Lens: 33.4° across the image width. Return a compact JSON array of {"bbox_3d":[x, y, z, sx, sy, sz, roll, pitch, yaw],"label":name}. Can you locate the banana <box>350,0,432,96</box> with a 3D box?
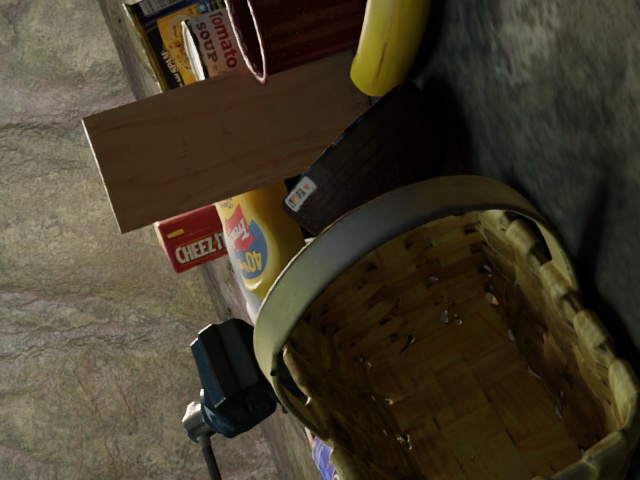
[{"bbox_3d":[0.043,-0.131,0.640,0.198,0.037,0.069,102,177,-65],"label":"banana"}]

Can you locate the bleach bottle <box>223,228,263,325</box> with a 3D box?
[{"bbox_3d":[-0.057,0.001,1.093,0.068,0.102,0.250,54,172,36],"label":"bleach bottle"}]

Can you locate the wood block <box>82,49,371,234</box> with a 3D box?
[{"bbox_3d":[-0.069,-0.080,0.823,0.091,0.206,0.090,-179,71,-80],"label":"wood block"}]

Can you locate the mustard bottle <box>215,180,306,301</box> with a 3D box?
[{"bbox_3d":[-0.052,-0.014,0.925,0.096,0.058,0.191,-11,101,63],"label":"mustard bottle"}]

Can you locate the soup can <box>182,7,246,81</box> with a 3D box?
[{"bbox_3d":[-0.057,-0.166,0.893,0.068,0.102,0.068,161,90,-80],"label":"soup can"}]

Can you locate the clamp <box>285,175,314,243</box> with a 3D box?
[{"bbox_3d":[-0.006,0.001,0.964,0.165,0.036,0.210,52,157,39],"label":"clamp"}]

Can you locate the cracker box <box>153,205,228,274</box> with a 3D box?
[{"bbox_3d":[-0.122,-0.053,1.251,0.214,0.164,0.072,-129,19,-62],"label":"cracker box"}]

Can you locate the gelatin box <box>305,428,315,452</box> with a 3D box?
[{"bbox_3d":[0.027,0.184,1.121,0.030,0.089,0.073,-144,36,-66],"label":"gelatin box"}]

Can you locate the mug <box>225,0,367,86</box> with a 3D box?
[{"bbox_3d":[-0.016,-0.170,0.733,0.117,0.081,0.093,88,160,-58],"label":"mug"}]

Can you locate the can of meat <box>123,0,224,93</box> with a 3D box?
[{"bbox_3d":[-0.126,-0.189,1.004,0.057,0.084,0.102,-121,8,-51],"label":"can of meat"}]

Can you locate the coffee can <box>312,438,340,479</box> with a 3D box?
[{"bbox_3d":[0.063,0.233,0.990,0.140,0.102,0.103,-120,15,-48],"label":"coffee can"}]

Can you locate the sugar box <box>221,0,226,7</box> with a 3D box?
[{"bbox_3d":[-0.079,-0.248,1.014,0.176,0.048,0.093,-118,11,-52],"label":"sugar box"}]
